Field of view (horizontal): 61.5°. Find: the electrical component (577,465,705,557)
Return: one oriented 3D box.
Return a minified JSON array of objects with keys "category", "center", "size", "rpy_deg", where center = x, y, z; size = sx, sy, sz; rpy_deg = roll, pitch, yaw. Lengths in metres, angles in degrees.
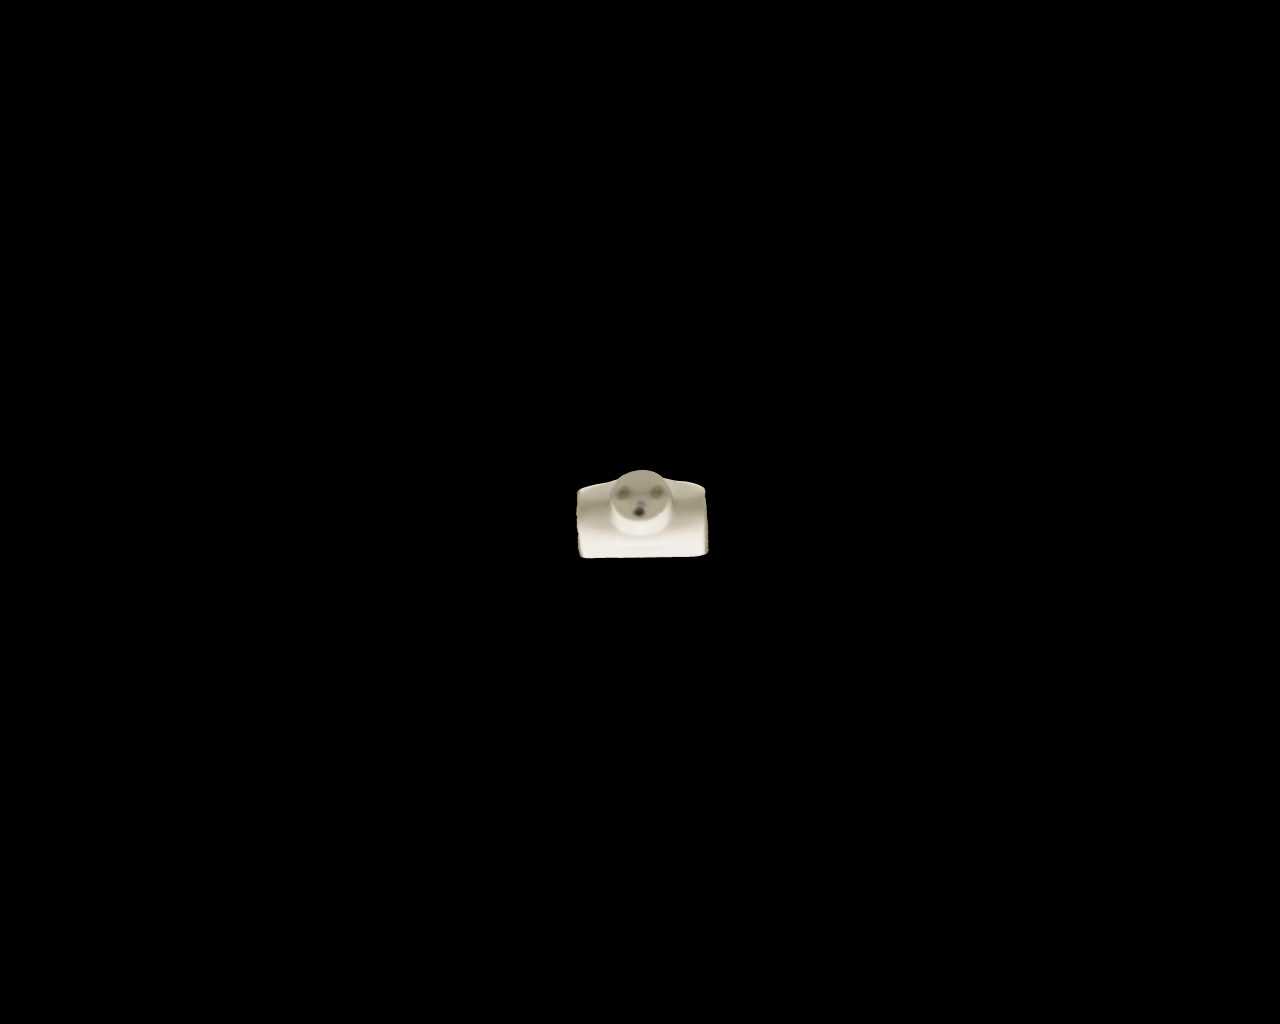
[{"category":"electrical component","center":[0.001,-0.003,0.650],"size":[0.077,0.043,0.079],"rpy_deg":[-1,-28,2]}]
